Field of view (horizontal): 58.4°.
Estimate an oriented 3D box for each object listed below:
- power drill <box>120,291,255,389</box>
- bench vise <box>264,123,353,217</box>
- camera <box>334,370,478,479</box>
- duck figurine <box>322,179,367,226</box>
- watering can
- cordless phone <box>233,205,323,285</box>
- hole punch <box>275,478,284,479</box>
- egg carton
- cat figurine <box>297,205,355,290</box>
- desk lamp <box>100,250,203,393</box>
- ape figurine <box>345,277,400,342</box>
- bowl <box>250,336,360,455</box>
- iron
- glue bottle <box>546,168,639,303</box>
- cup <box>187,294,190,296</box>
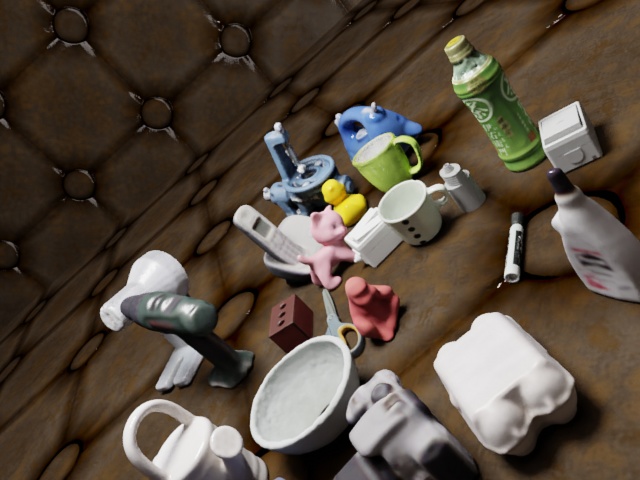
[{"bbox_3d":[-0.223,0.165,0.982,0.228,0.209,0.076,-13,38,48],"label":"power drill"},{"bbox_3d":[-0.064,-0.135,1.215,0.207,0.220,0.121,-30,27,26],"label":"bench vise"},{"bbox_3d":[0.062,0.220,0.592,0.137,0.101,0.143,-45,24,-4],"label":"camera"},{"bbox_3d":[0.040,-0.080,1.132,0.077,0.086,0.104,-41,24,4],"label":"duck figurine"},{"bbox_3d":[-0.159,0.273,0.725,0.172,0.194,0.101,-35,25,16],"label":"watering can"},{"bbox_3d":[-0.072,-0.018,1.080,0.094,0.185,0.147,-24,31,36],"label":"cordless phone"},{"bbox_3d":[-0.058,0.319,0.623,0.109,0.091,0.100,-53,26,-20],"label":"hole punch"},{"bbox_3d":[0.181,0.141,0.577,0.107,0.069,0.150,-41,24,4],"label":"egg carton"},{"bbox_3d":[0.009,0.004,1.003,0.128,0.118,0.067,-52,26,-20],"label":"cat figurine"},{"bbox_3d":[-0.317,0.154,1.136,0.117,0.214,0.203,-25,30,34],"label":"desk lamp"},{"bbox_3d":[0.068,0.089,0.805,0.078,0.092,0.076,-45,24,-4],"label":"ape figurine"},{"bbox_3d":[-0.007,0.211,0.741,0.167,0.075,0.167,-34,26,19],"label":"bowl"},{"bbox_3d":[0.095,-0.230,1.224,0.119,0.142,0.257,-49,25,-14],"label":"iron"},{"bbox_3d":[0.266,-0.007,0.564,0.037,0.173,0.078,-51,26,-17],"label":"glue bottle"},{"bbox_3d":[-0.329,0.157,1.294,0.117,0.095,0.092,-17,35,44],"label":"cup"}]
